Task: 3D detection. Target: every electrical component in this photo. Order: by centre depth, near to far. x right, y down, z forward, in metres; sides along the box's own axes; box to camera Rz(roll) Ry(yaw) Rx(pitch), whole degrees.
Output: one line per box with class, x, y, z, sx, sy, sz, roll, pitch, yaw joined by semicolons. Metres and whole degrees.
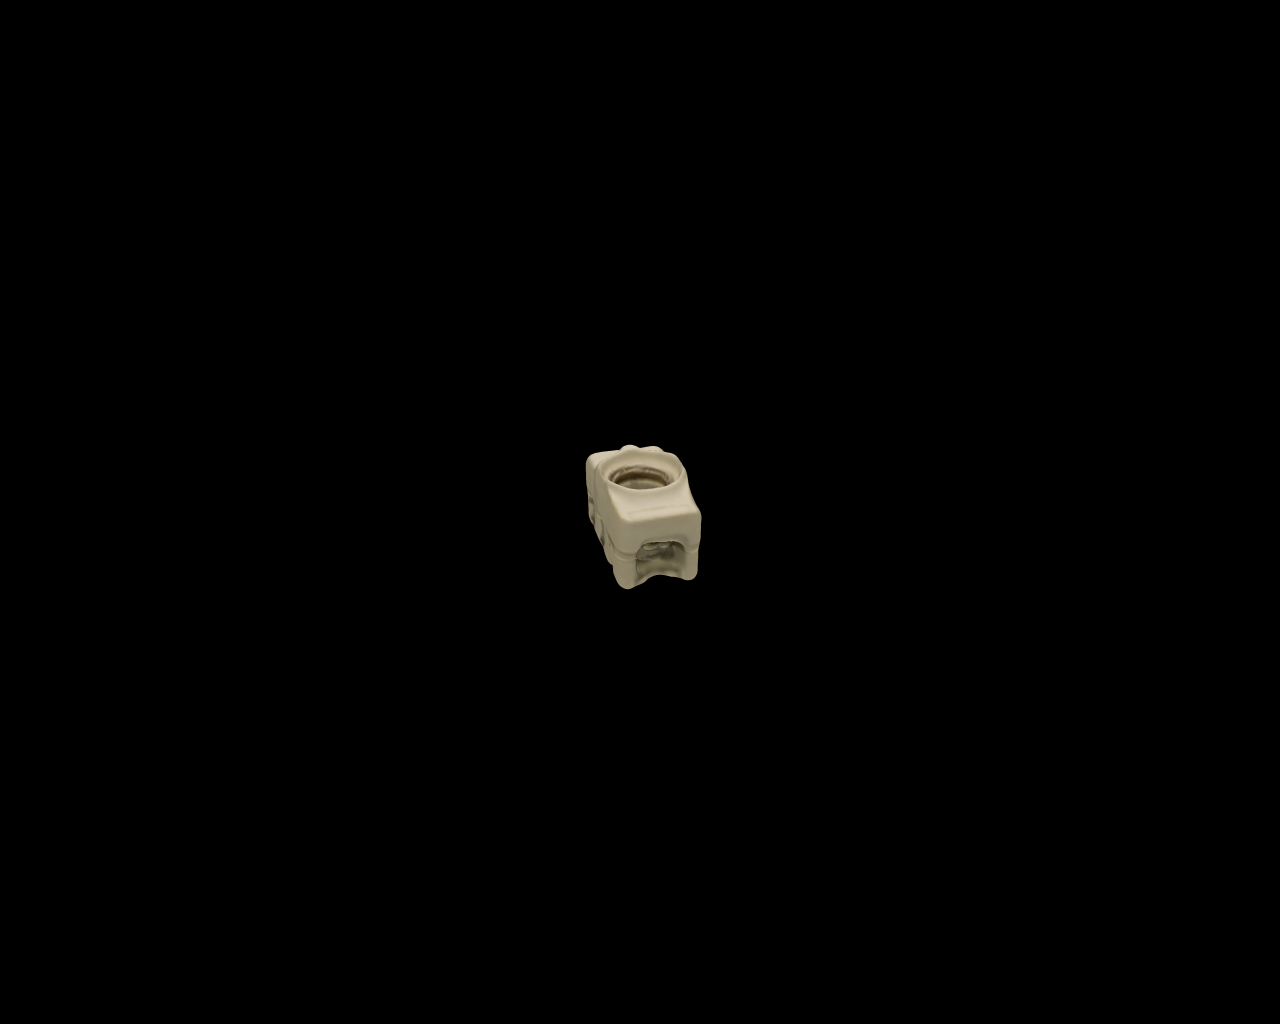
electrical component;0.001;-0.003;0.650;0.050;0.055;0.090;-8;31;-13
